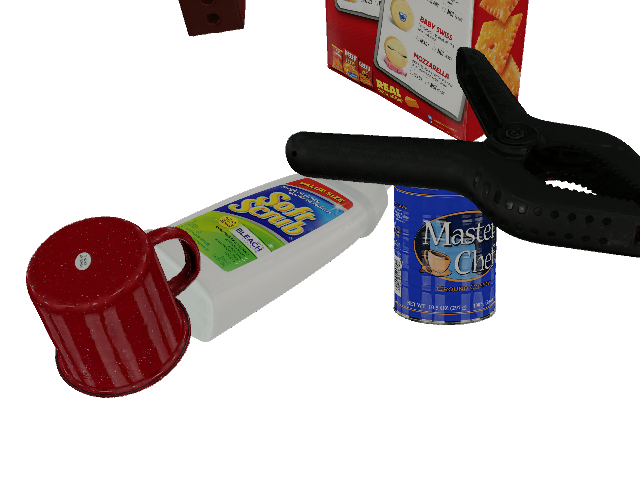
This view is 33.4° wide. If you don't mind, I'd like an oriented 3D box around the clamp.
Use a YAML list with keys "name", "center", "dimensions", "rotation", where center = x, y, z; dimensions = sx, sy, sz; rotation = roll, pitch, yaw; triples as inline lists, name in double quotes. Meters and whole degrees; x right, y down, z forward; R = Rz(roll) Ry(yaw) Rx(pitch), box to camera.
- name: "clamp"
  center: [0.095, -0.041, 0.586]
  dimensions: [0.164, 0.036, 0.210]
  rotation: [-27, 43, -28]

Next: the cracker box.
- name: "cracker box"
  center: [0.080, -0.205, 0.821]
  dimensions: [0.072, 0.214, 0.164]
  rotation: [-31, 48, -30]

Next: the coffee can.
- name: "coffee can"
  center: [0.123, 0.001, 1.053]
  dimensions: [0.103, 0.140, 0.103]
  rotation: [-1, 14, 0]

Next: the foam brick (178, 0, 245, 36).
- name: "foam brick"
  center: [-0.099, -0.229, 0.947]
  dimensions: [0.053, 0.051, 0.078]
  rotation: [-7, -40, 5]

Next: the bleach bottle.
- name: "bleach bottle"
  center: [-0.033, -0.013, 0.905]
  dimensions: [0.103, 0.068, 0.250]
  rotation: [37, 48, 25]

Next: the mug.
- name: "mug"
  center: [-0.127, 0.033, 0.686]
  dimensions: [0.117, 0.081, 0.093]
  rotation: [-33, 49, -19]
